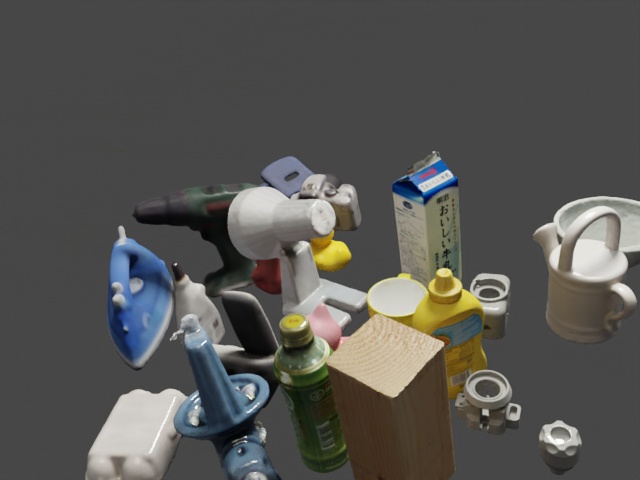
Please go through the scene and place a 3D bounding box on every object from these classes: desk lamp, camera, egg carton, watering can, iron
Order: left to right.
[{"bbox_3d":[-0.328,0.089,0.987,0.118,0.142,0.257,-16,33,-6],"label":"iron"},{"bbox_3d":[-0.233,0.264,0.753,0.107,0.069,0.150,-4,33,12],"label":"egg carton"},{"bbox_3d":[-0.035,0.020,0.934,0.202,0.214,0.118,14,40,34],"label":"desk lamp"},{"bbox_3d":[0.017,-0.092,1.197,0.142,0.101,0.137,1,34,19],"label":"camera"},{"bbox_3d":[0.364,0.038,0.797,0.101,0.194,0.172,-33,38,-30],"label":"watering can"}]

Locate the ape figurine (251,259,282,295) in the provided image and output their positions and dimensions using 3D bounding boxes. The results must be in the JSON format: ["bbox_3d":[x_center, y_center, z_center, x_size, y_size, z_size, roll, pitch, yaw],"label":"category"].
[{"bbox_3d":[-0.088,0.047,1.022,0.078,0.092,0.076,-18,33,-9],"label":"ape figurine"}]

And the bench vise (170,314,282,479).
[{"bbox_3d":[-0.099,0.199,0.670,0.122,0.220,0.206,-33,38,-30],"label":"bench vise"}]

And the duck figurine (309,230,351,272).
[{"bbox_3d":[0.010,0.004,1.064,0.078,0.086,0.104,-30,37,-27],"label":"duck figurine"}]

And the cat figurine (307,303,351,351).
[{"bbox_3d":[0.022,0.143,0.814,0.127,0.118,0.067,-1,34,16],"label":"cat figurine"}]

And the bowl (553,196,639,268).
[{"bbox_3d":[0.468,0.000,0.935,0.167,0.075,0.167,-8,32,5],"label":"bowl"}]

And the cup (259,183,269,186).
[{"bbox_3d":[-0.134,-0.057,1.196,0.091,0.095,0.118,6,37,26],"label":"cup"}]

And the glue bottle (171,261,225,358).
[{"bbox_3d":[-0.199,0.104,0.893,0.037,0.173,0.078,6,36,26],"label":"glue bottle"}]

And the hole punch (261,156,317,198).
[{"bbox_3d":[-0.063,-0.129,1.288,0.100,0.091,0.109,22,45,41],"label":"hole punch"}]

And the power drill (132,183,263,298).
[{"bbox_3d":[-0.192,-0.005,1.027,0.230,0.209,0.075,-20,33,-14],"label":"power drill"}]

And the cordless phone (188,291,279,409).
[{"bbox_3d":[-0.123,0.136,0.807,0.147,0.185,0.094,2,35,21],"label":"cordless phone"}]
